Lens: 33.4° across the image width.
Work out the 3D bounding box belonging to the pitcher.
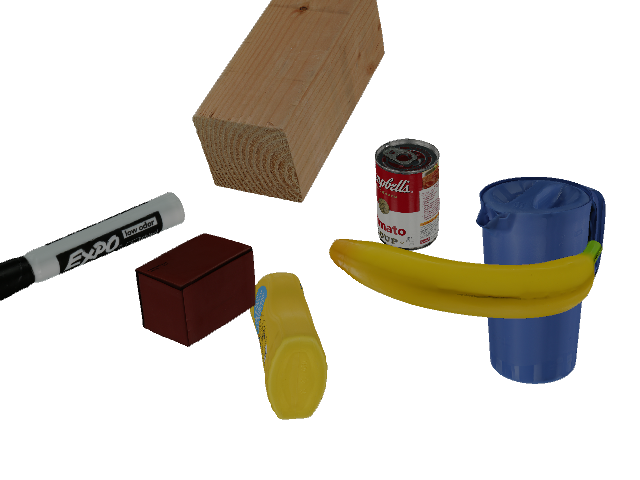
[{"bbox_3d":[0.274,0.047,1.328,0.149,0.243,0.145,2,23,15],"label":"pitcher"}]

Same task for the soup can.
[{"bbox_3d":[0.093,-0.049,1.147,0.068,0.102,0.068,-3,35,2],"label":"soup can"}]

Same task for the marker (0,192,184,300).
[{"bbox_3d":[-0.128,0.003,0.572,0.120,0.020,0.020,-26,14,-32],"label":"marker"}]

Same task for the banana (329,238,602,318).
[{"bbox_3d":[0.106,0.026,0.740,0.197,0.037,0.069,2,25,-5],"label":"banana"}]

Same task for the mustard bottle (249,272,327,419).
[{"bbox_3d":[-0.037,0.087,1.070,0.058,0.096,0.192,-3,28,-10],"label":"mustard bottle"}]

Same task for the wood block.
[{"bbox_3d":[-0.023,-0.144,0.972,0.091,0.206,0.090,12,-37,22],"label":"wood block"}]

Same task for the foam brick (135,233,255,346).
[{"bbox_3d":[-0.094,0.036,0.816,0.053,0.051,0.078,17,33,37],"label":"foam brick"}]
